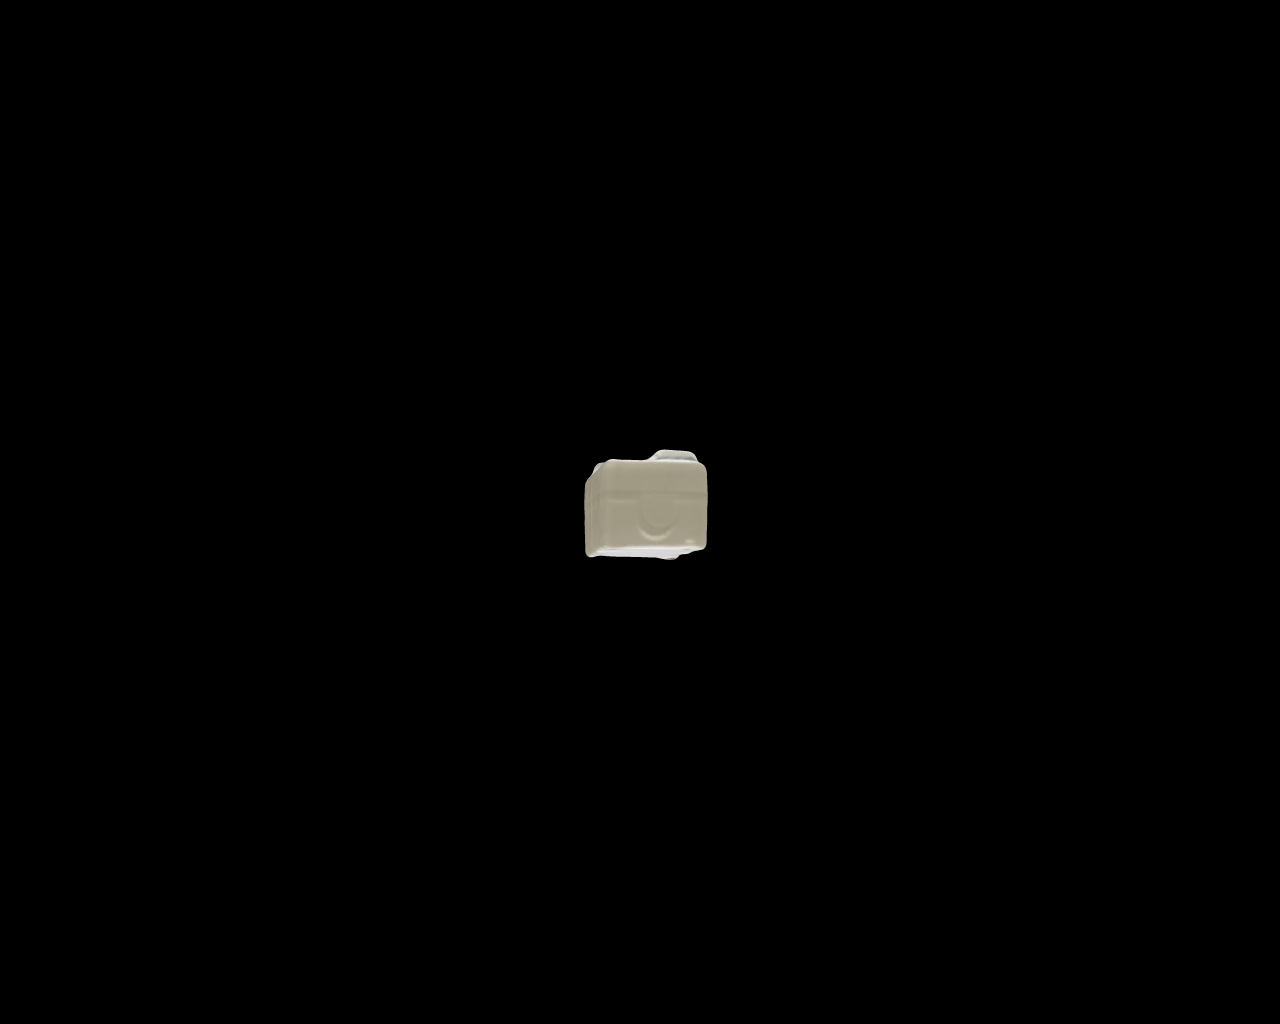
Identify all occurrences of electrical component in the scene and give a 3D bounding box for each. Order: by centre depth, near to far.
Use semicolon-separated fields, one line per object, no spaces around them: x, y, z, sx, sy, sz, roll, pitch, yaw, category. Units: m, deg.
0.001;-0.003;0.650;0.062;0.061;0.096;1;-7;-11;electrical component
